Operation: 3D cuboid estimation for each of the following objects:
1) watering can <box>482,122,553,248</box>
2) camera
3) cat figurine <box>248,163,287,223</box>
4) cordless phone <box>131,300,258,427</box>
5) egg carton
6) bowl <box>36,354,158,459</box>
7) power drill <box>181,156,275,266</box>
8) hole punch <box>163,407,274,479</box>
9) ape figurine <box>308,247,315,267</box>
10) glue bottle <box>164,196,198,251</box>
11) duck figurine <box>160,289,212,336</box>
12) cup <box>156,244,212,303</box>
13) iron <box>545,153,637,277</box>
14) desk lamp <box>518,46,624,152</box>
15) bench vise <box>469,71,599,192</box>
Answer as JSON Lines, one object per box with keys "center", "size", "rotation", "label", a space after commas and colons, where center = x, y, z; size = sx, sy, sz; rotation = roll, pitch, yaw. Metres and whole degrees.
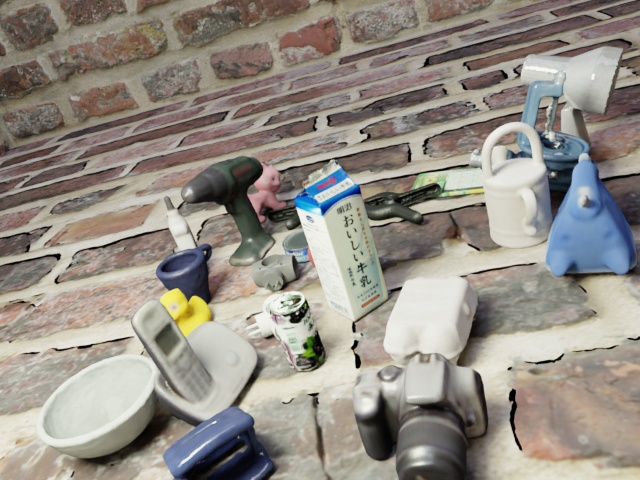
{"center": [0.307, -0.096, 0.917], "size": [0.101, 0.194, 0.172], "rotation": [-25, 28, -13], "label": "watering can"}
{"center": [0.100, 0.193, 0.600], "size": [0.143, 0.101, 0.137], "rotation": [-8, 28, 18], "label": "camera"}
{"center": [-0.133, -0.117, 1.309], "size": [0.067, 0.118, 0.128], "rotation": [12, 39, 45], "label": "cat figurine"}
{"center": [-0.169, 0.141, 0.768], "size": [0.094, 0.185, 0.148], "rotation": [-4, 30, 26], "label": "cordless phone"}
{"center": [0.151, 0.107, 0.766], "size": [0.107, 0.069, 0.150], "rotation": [-4, 30, 26], "label": "egg carton"}
{"center": [-0.288, 0.237, 0.781], "size": [0.167, 0.075, 0.167], "rotation": [-14, 27, 8], "label": "bowl"}
{"center": [-0.167, -0.059, 1.118], "size": [0.075, 0.209, 0.230], "rotation": [-4, 30, 25], "label": "power drill"}
{"center": [-0.126, 0.240, 0.659], "size": [0.109, 0.091, 0.100], "rotation": [-31, 29, -24], "label": "hole punch"}
{"center": [0.009, 0.004, 1.023], "size": [0.075, 0.092, 0.078], "rotation": [2, 33, 34], "label": "ape figurine"}
{"center": [-0.268, -0.008, 1.124], "size": [0.037, 0.173, 0.078], "rotation": [-24, 27, -11], "label": "glue bottle"}
{"center": [-0.231, 0.121, 0.954], "size": [0.077, 0.086, 0.105], "rotation": [-4, 30, 26], "label": "duck figurine"}
{"center": [-0.229, 0.069, 1.041], "size": [0.091, 0.095, 0.118], "rotation": [5, 35, 37], "label": "cup"}
{"center": [0.392, -0.054, 0.844], "size": [0.118, 0.142, 0.259], "rotation": [-4, 30, 25], "label": "iron"}
{"center": [0.473, -0.258, 1.100], "size": [0.202, 0.214, 0.118], "rotation": [3, 34, 35], "label": "desk lamp"}
{"center": [0.365, -0.171, 0.993], "size": [0.207, 0.220, 0.121], "rotation": [-14, 27, 7], "label": "bench vise"}
